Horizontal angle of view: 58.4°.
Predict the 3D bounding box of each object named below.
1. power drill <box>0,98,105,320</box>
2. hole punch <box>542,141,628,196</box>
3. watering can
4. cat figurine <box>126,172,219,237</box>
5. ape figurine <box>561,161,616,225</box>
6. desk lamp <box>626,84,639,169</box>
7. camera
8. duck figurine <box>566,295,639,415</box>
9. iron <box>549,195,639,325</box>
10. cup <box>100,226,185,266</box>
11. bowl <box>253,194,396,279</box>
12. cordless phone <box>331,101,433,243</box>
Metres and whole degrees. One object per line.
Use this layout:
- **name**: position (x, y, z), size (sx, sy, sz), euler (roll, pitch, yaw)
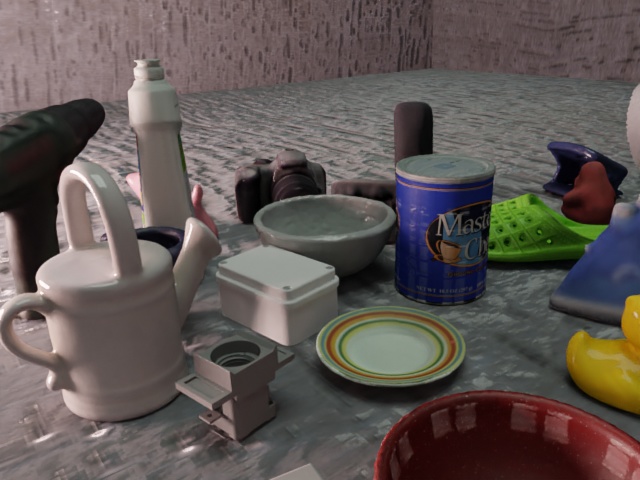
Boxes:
- **power drill**: position (-0.295, -0.033, 0.614), size (0.075, 0.208, 0.230), euler (4, 22, 15)
- **hole punch**: position (0.433, -0.119, 0.938), size (0.101, 0.091, 0.108), euler (-12, 23, -23)
- **watering can**: position (-0.161, 0.031, 0.457), size (0.100, 0.194, 0.173), euler (8, 24, 25)
- **cat figurine**: position (-0.208, -0.060, 0.801), size (0.127, 0.118, 0.067), euler (13, 26, 33)
- **ape figurine**: position (0.381, -0.066, 0.803), size (0.077, 0.092, 0.076), euler (0, 21, 4)
- **desk lamp**: position (0.473, -0.087, 0.682), size (0.118, 0.214, 0.202), euler (-17, 26, -34)
- **camera**: position (-0.055, -0.076, 0.853), size (0.143, 0.101, 0.136), euler (-5, 21, -8)
- **duck figurine**: position (0.250, 0.081, 0.444), size (0.104, 0.086, 0.078), euler (9, 24, 25)
- **iron**: position (0.362, 0.007, 0.549), size (0.258, 0.141, 0.118), euler (1, 21, 7)
- **cup**: position (-0.176, 0.041, 0.569), size (0.117, 0.095, 0.092), euler (14, 26, 35)
- **bowl**: position (0.006, 0.002, 0.682), size (0.167, 0.075, 0.167), euler (-1, 21, 1)
- **cordless phone**: position (0.088, -0.096, 0.776), size (0.147, 0.185, 0.094), euler (3, 22, 12)
